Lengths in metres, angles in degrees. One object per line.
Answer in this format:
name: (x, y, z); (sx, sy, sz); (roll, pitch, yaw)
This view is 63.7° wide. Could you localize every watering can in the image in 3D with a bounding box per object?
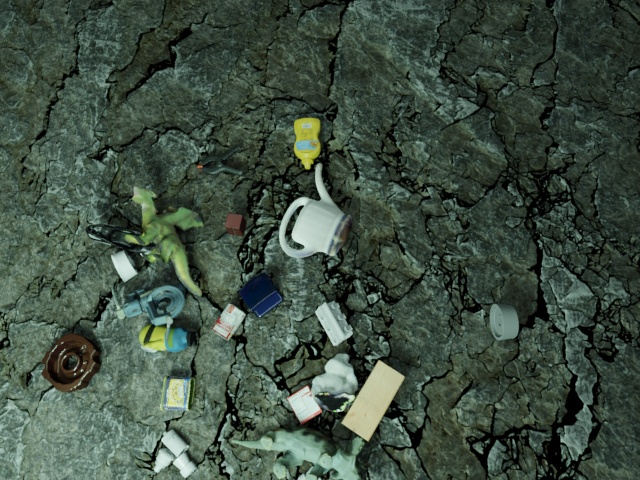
watering can: (0.005, -0.087, 1.726); (0.225, 0.102, 0.352); (23, 72, 11)

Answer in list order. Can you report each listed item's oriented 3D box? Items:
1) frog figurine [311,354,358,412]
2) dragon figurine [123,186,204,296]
frog figurine: (0.045, 0.424, 1.545); (0.137, 0.120, 0.163); (-10, 33, 9)
dragon figurine: (-0.486, -0.019, 1.719); (0.410, 0.120, 0.247); (41, 54, -2)
